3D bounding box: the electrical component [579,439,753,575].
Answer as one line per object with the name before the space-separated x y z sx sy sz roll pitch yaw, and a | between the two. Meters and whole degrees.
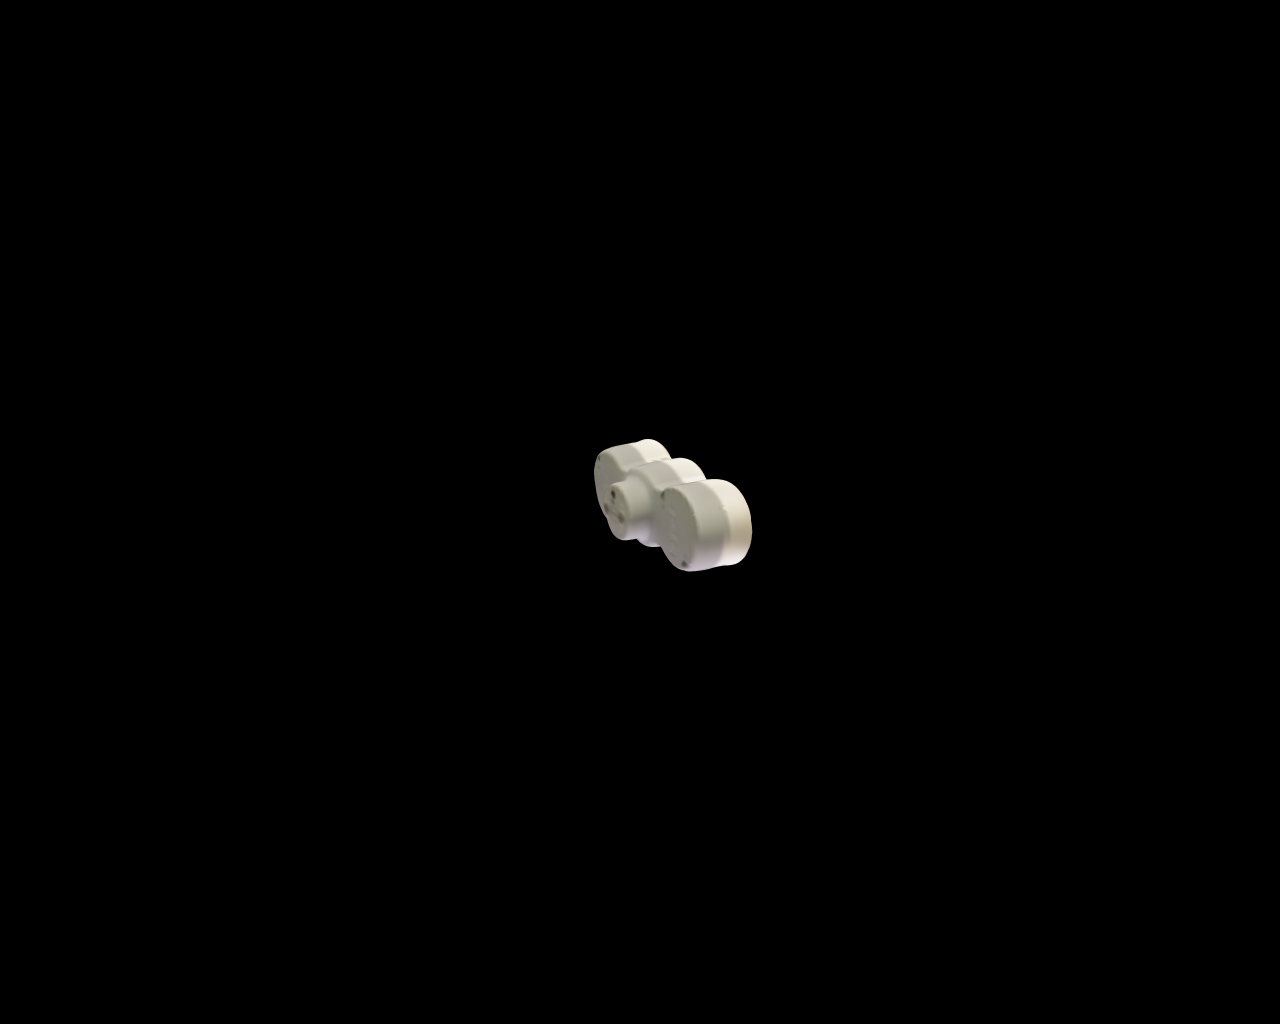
electrical component | 0.001 -0.003 0.650 0.074 0.052 0.138 -10 23 -26
